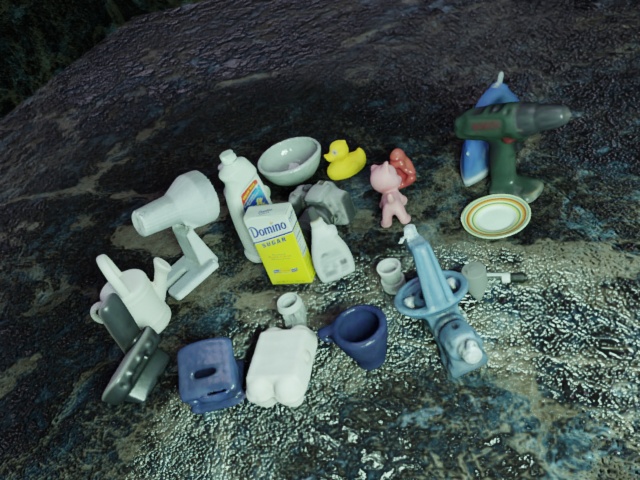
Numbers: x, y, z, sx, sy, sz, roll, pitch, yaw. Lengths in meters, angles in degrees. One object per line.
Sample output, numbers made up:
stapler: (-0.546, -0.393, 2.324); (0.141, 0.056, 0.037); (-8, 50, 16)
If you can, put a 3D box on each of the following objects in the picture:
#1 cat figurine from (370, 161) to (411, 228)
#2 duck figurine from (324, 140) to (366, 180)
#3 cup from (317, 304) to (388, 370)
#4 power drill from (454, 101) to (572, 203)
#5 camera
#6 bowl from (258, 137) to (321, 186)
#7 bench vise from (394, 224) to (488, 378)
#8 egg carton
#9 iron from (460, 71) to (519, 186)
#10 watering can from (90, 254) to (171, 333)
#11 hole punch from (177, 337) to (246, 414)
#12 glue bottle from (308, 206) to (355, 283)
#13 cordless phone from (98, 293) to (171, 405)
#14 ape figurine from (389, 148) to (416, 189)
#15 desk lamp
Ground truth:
cat figurine: (0.144, -0.108, 1.214); (0.067, 0.118, 0.127); (-15, 38, 9)
duck figurine: (0.057, -0.206, 1.400); (0.104, 0.086, 0.077); (-26, 38, -5)
cup: (0.061, 0.170, 0.938); (0.117, 0.095, 0.091); (-10, 39, 15)
power drill: (0.375, -0.177, 1.110); (0.228, 0.209, 0.076); (17, 52, 39)
camera: (-0.017, -0.060, 1.248); (0.142, 0.101, 0.137); (8, 47, 33)
bowl: (-0.069, -0.187, 1.448); (0.167, 0.075, 0.167); (-13, 38, 11)
bench vise: (0.191, 0.086, 0.874); (0.122, 0.220, 0.206); (-35, 40, -17)
egg carton: (-0.062, 0.212, 0.968); (0.107, 0.069, 0.150); (-8, 40, 18)
iron: (0.365, -0.250, 1.258); (0.118, 0.142, 0.259); (11, 49, 36)
watering can: (-0.383, 0.100, 1.158); (0.100, 0.194, 0.173); (18, 52, 40)
hole punch: (-0.188, 0.233, 0.987); (0.108, 0.091, 0.101); (-16, 38, 8)
glue bottle: (0.010, 0.004, 1.099); (0.078, 0.173, 0.037); (-22, 38, 0)
cordless phone: (-0.367, 0.198, 1.039); (0.094, 0.185, 0.147); (-5, 41, 21)
ape figurine: (0.178, -0.164, 1.286); (0.077, 0.092, 0.076); (17, 52, 39)
desk lamp: (-0.299, -0.017, 1.242); (0.117, 0.214, 0.203); (18, 53, 40)
